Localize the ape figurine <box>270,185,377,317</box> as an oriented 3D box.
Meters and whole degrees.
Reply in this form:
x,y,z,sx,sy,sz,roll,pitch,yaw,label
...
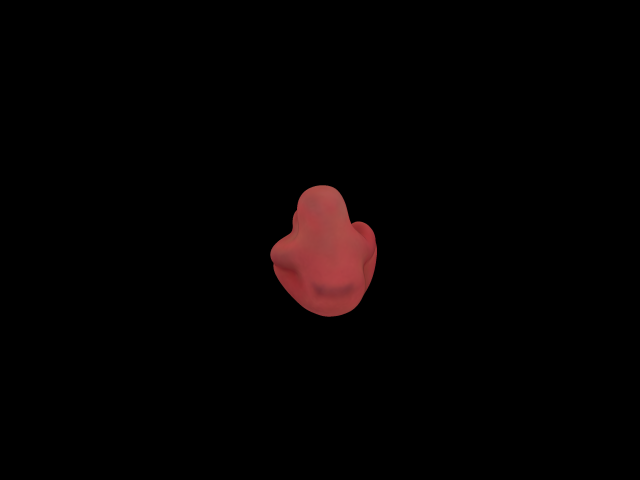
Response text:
x,y,z,sx,sy,sz,roll,pitch,yaw,label
0.004,0.001,0.400,0.078,0.092,0.076,-2,40,-2,ape figurine
